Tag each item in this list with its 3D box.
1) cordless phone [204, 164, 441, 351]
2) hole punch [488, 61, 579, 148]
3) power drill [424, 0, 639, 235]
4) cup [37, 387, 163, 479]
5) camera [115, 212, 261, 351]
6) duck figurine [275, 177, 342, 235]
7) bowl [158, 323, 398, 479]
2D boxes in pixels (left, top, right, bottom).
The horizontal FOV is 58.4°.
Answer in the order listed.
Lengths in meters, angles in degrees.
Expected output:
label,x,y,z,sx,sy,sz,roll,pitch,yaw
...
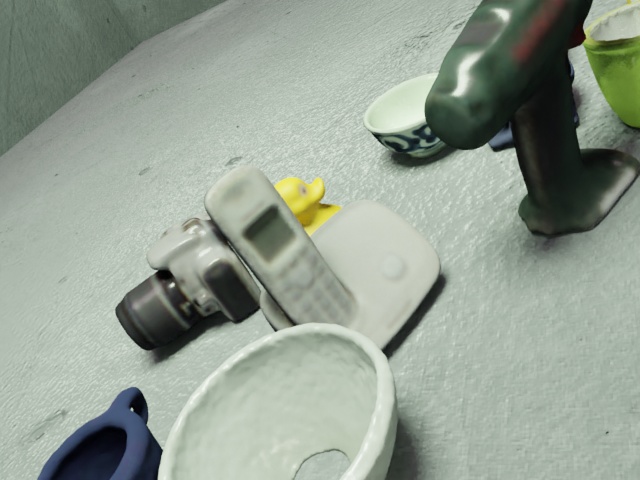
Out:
label,x,y,z,sx,sy,sz,roll,pitch,yaw
cordless phone,0.004,0.002,0.452,0.093,0.185,0.148,11,51,49
hole punch,0.214,-0.167,0.606,0.101,0.091,0.108,-15,34,25
power drill,0.183,-0.121,0.450,0.230,0.209,0.075,-44,33,-21
cup,-0.135,0.175,0.410,0.091,0.095,0.118,-19,33,20
camera,-0.153,0.042,0.615,0.137,0.101,0.142,-36,31,-8
duck figurine,-0.026,-0.024,0.614,0.104,0.086,0.077,-34,31,-5
bowl,-0.017,0.140,0.378,0.167,0.075,0.167,-22,32,15
